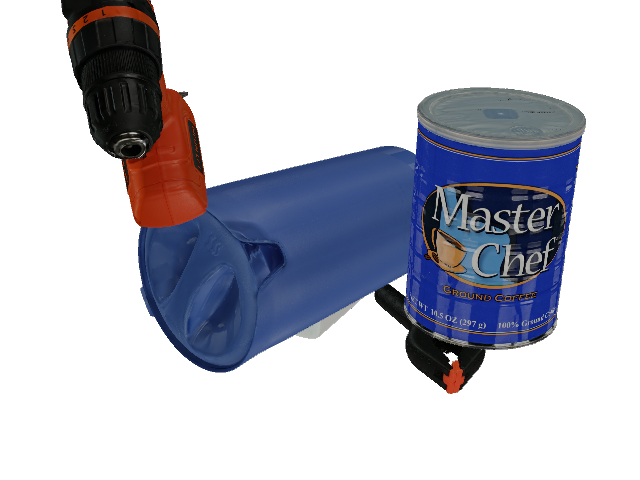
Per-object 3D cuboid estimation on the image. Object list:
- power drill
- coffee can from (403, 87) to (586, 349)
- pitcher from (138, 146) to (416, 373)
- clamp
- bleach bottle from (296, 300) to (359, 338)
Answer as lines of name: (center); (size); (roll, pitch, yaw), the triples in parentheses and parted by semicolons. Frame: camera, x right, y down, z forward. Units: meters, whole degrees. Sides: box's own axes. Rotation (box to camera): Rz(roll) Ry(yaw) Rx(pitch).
power drill: (-0.114, -0.088, 0.671); (0.057, 0.184, 0.187); (-10, -32, -3)
coffee can: (0.108, -0.016, 0.683); (0.103, 0.140, 0.103); (2, 25, -1)
pitcher: (-0.019, 0.004, 0.848); (0.149, 0.145, 0.242); (34, 38, 32)
clamp: (0.132, 0.092, 1.088); (0.120, 0.039, 0.171); (-8, 34, -9)
bleach bottle: (0.029, 0.028, 1.313); (0.103, 0.068, 0.250); (18, 35, 29)
